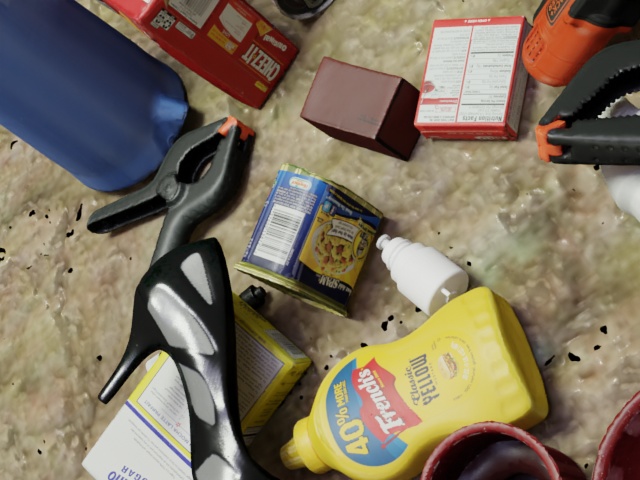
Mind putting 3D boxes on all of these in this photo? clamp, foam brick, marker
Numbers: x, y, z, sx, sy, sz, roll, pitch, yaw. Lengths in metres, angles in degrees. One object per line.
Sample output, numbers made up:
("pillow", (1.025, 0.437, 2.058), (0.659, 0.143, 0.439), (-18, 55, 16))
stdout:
("clamp", (-0.127, -0.038, 0.908), (0.120, 0.039, 0.171), (36, 90, 30))
("foam brick", (0.035, -0.100, 0.816), (0.078, 0.051, 0.053), (23, 89, 36))
("clamp", (0.228, -0.106, 0.656), (0.210, 0.036, 0.164), (-18, 49, 5))
("marker", (-0.091, 0.074, 0.860), (0.121, 0.020, 0.020), (-36, 59, 18))

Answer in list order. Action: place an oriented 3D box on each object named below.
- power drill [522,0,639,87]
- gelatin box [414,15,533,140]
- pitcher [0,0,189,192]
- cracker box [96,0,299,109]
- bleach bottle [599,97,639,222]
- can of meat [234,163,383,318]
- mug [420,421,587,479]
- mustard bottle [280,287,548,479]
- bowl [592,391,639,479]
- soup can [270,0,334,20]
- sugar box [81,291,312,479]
("power drill", (0.176, -0.223, 0.706), (0.185, 0.057, 0.187), (122, 149, -52))
("gelatin box", (0.114, -0.118, 0.784), (0.073, 0.030, 0.089), (4, 76, 32))
("pitcher", (-0.239, -0.144, 0.888), (0.149, 0.242, 0.145), (-40, 55, 10))
("cracker box", (-0.143, -0.210, 0.896), (0.214, 0.164, 0.072), (37, 94, 35))
("bleach bottle", (0.261, -0.015, 0.637), (0.102, 0.068, 0.251), (-43, 53, 4))
("can of meat", (-0.005, 0.001, 0.779), (0.058, 0.102, 0.084), (18, 83, 35))
("mug", (0.109, 0.165, 0.664), (0.117, 0.081, 0.093), (-9, 70, 30))
("mustard bottle", (0.053, 0.114, 0.731), (0.192, 0.058, 0.096), (-30, 59, 22))
("bowl", (0.239, 0.150, 0.601), (0.162, 0.055, 0.162), (-11, 69, 30))
("soup can", (-0.034, -0.240, 0.895), (0.068, 0.068, 0.102), (-48, 55, 11))
("sugar box", (-0.095, 0.133, 0.819), (0.093, 0.048, 0.176), (40, 100, 20))
